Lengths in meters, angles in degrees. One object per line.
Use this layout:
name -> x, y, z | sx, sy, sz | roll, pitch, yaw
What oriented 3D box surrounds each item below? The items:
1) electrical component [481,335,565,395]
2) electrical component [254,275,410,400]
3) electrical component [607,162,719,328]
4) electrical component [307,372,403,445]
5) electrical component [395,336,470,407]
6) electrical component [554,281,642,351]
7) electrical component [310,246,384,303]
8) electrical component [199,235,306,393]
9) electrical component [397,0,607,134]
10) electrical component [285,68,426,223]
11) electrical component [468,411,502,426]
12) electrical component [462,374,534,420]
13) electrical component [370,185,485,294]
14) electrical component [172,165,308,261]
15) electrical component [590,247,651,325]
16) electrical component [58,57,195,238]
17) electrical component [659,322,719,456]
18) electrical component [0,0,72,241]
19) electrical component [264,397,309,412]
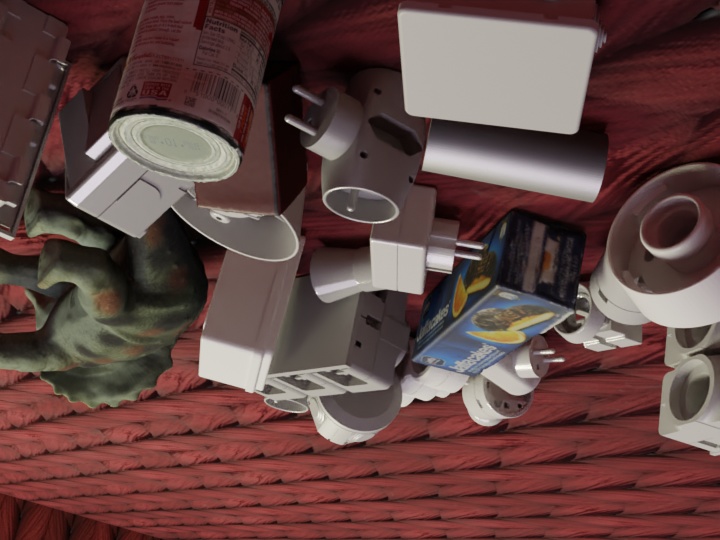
electrical component -> 0.138, 0.075, 0.933 | 0.079, 0.044, 0.077 | -7, 152, 37
electrical component -> -0.034, 0.057, 0.914 | 0.150, 0.089, 0.062 | -12, 148, 44
electrical component -> 0.198, -0.013, 0.632 | 0.099, 0.099, 0.064 | -11, 142, 43
electrical component -> -0.006, 0.115, 0.972 | 0.080, 0.080, 0.051 | 16, 147, -11
electrical component -> 0.067, 0.097, 1.010 | 0.074, 0.052, 0.138 | 22, 156, -23
electrical component -> 0.180, 0.036, 0.820 | 0.055, 0.048, 0.066 | 18, 158, -34
electrical component -> 0.000, 0.000, 0.828 | 0.065, 0.044, 0.044 | -8, 151, 29
electrical component -> -0.087, 0.029, 0.850 | 0.056, 0.108, 0.108 | 16, 157, -3
electrical component -> 0.067, -0.112, 0.515 | 0.100, 0.048, 0.099 | 8, 157, 8
electrical component -> -0.007, -0.076, 0.599 | 0.079, 0.077, 0.043 | 25, 155, -29
electrical component -> 0.131, 0.130, 1.077 | 0.040, 0.040, 0.046 | 12, 152, 0
electrical component -> 0.130, 0.115, 1.023 | 0.055, 0.055, 0.047 | 19, 160, -18
electrical component -> 0.049, -0.019, 0.750 | 0.076, 0.047, 0.083 | 9, 158, 6
electrical component -> -0.082, -0.053, 0.709 | 0.099, 0.064, 0.099 | 10, 158, 4
electrical component -> 0.187, 0.003, 0.726 | 0.055, 0.055, 0.047 | 9, 154, 6
electrical component -> -0.141, -0.080, 0.645 | 0.062, 0.096, 0.061 | -38, 133, 24
electrical component -> 0.283, 0.055, 0.736 | 0.060, 0.105, 0.186 | 19, 157, -16
electrical component -> -0.210, -0.090, 0.608 | 0.079, 0.121, 0.063 | 27, 151, -32
electrical component -> -0.056, 0.088, 1.017 | 0.044, 0.077, 0.079 | 18, 157, -15
